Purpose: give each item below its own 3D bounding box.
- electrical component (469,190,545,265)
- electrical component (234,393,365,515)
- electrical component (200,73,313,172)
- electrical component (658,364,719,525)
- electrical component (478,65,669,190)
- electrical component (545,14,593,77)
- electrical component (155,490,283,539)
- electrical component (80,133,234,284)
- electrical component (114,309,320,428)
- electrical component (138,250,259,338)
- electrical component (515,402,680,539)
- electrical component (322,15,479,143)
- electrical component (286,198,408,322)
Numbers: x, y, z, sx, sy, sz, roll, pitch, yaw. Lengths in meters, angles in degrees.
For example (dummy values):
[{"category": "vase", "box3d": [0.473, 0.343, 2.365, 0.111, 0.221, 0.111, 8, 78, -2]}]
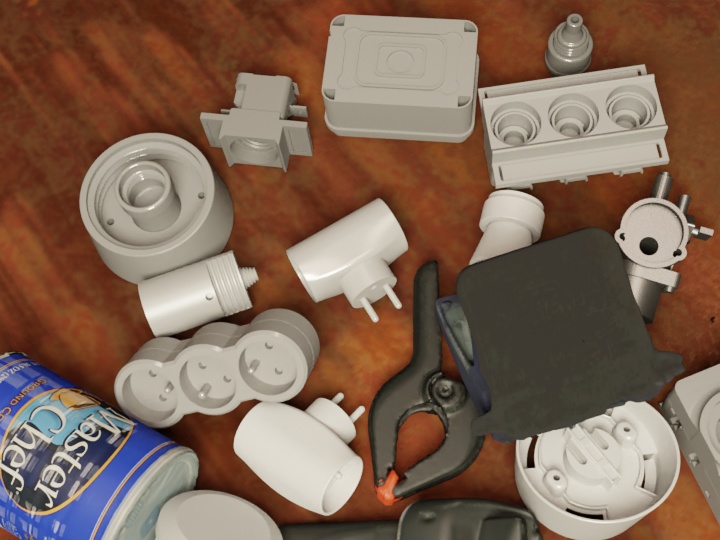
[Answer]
[{"category": "electrical component", "box3d": [0.105, -0.023, 0.763, 0.045, 0.045, 0.055, 12, 70, 9]}, {"category": "electrical component", "box3d": [-0.030, 0.112, 0.719, 0.077, 0.043, 0.079, 29, 54, 28]}, {"category": "electrical component", "box3d": [-0.075, -0.113, 0.816, 0.081, 0.042, 0.063, 6, 66, 6]}, {"category": "electrical component", "box3d": [0.286, 0.091, 0.693, 0.150, 0.061, 0.089, -21, 68, -4]}, {"category": "electrical component", "box3d": [0.152, -0.098, 0.779, 0.121, 0.063, 0.078, -8, 68, 2]}, {"category": "electrical component", "box3d": [0.158, -0.170, 0.807, 0.035, 0.061, 0.035, -2, 68, 4]}, {"category": "electrical component", "box3d": [-0.092, 0.180, 0.676, 0.080, 0.080, 0.051, 26, 113, 14]}, {"category": "electrical component", "box3d": [-0.151, -0.049, 0.785, 0.108, 0.060, 0.108, -2, 68, 4]}, {"category": "electrical component", "box3d": [-0.093, 0.060, 0.737, 0.138, 0.073, 0.052, -14, 107, 16]}, {"category": "electrical component", "box3d": [-0.112, 0.016, 0.766, 0.081, 0.043, 0.043, -19, 68, -3]}, {"category": "electrical component", "box3d": [0.148, 0.123, 0.688, 0.099, 0.064, 0.099, 0, 59, 0]}, {"category": "electrical component", "box3d": [0.031, -0.142, 0.809, 0.113, 0.057, 0.078, 4, 69, 6]}, {"category": "electrical component", "box3d": [0.000, 0.000, 0.763, 0.077, 0.043, 0.079, -30, 70, -7]}]
